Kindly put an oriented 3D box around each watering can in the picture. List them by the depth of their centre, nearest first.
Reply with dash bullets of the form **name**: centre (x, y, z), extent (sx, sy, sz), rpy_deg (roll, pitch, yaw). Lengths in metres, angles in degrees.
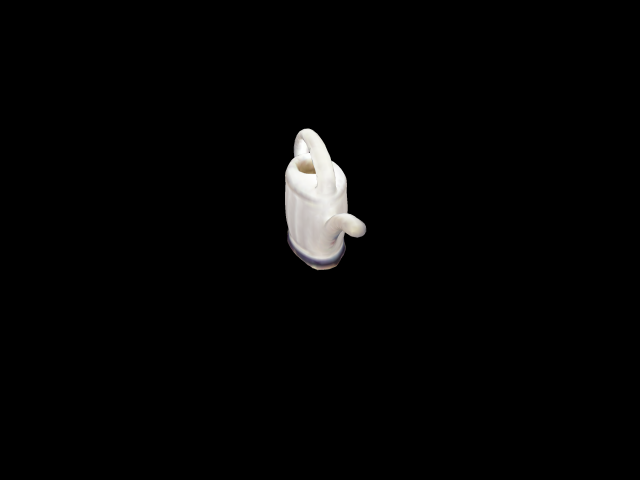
- **watering can**: centre (0.003, -0.043, 0.850), extent (0.104, 0.219, 0.355), rpy_deg (-8, 37, -11)
